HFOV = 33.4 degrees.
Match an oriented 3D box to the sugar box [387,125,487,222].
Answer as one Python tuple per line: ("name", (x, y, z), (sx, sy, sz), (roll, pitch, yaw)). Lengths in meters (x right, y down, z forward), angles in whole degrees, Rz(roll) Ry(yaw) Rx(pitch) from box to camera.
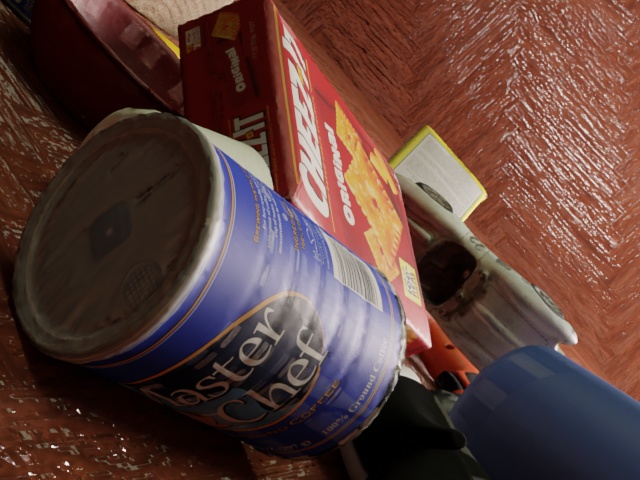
("sugar box", (0.075, -0.022, 0.986), (0.093, 0.048, 0.176), (48, 54, -3))

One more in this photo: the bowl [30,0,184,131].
("bowl", (-0.134, -0.108, 0.694), (0.162, 0.055, 0.162), (46, 11, -11))

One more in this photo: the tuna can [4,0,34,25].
("tuna can", (-0.200, -0.181, 0.761), (0.086, 0.034, 0.086), (45, 10, -11))

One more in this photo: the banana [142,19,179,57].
("banana", (-0.137, -0.150, 0.885), (0.197, 0.037, 0.070), (39, 8, -38))

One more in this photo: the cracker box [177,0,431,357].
("cracker box", (-0.006, -0.030, 0.693), (0.213, 0.072, 0.164), (48, 27, -51))

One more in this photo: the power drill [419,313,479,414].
("power drill", (0.092, 0.104, 0.841), (0.184, 0.057, 0.188), (32, 21, -50))

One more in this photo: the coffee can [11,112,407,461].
("coffee can", (-0.042, 0.025, 0.451), (0.140, 0.103, 0.103), (37, 15, -46))

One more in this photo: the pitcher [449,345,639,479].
("pitcher", (0.189, 0.164, 0.601), (0.243, 0.145, 0.149), (38, -22, 42))

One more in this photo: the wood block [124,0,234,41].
("wood block", (-0.157, -0.248, 0.894), (0.090, 0.091, 0.206), (32, 5, -47))
